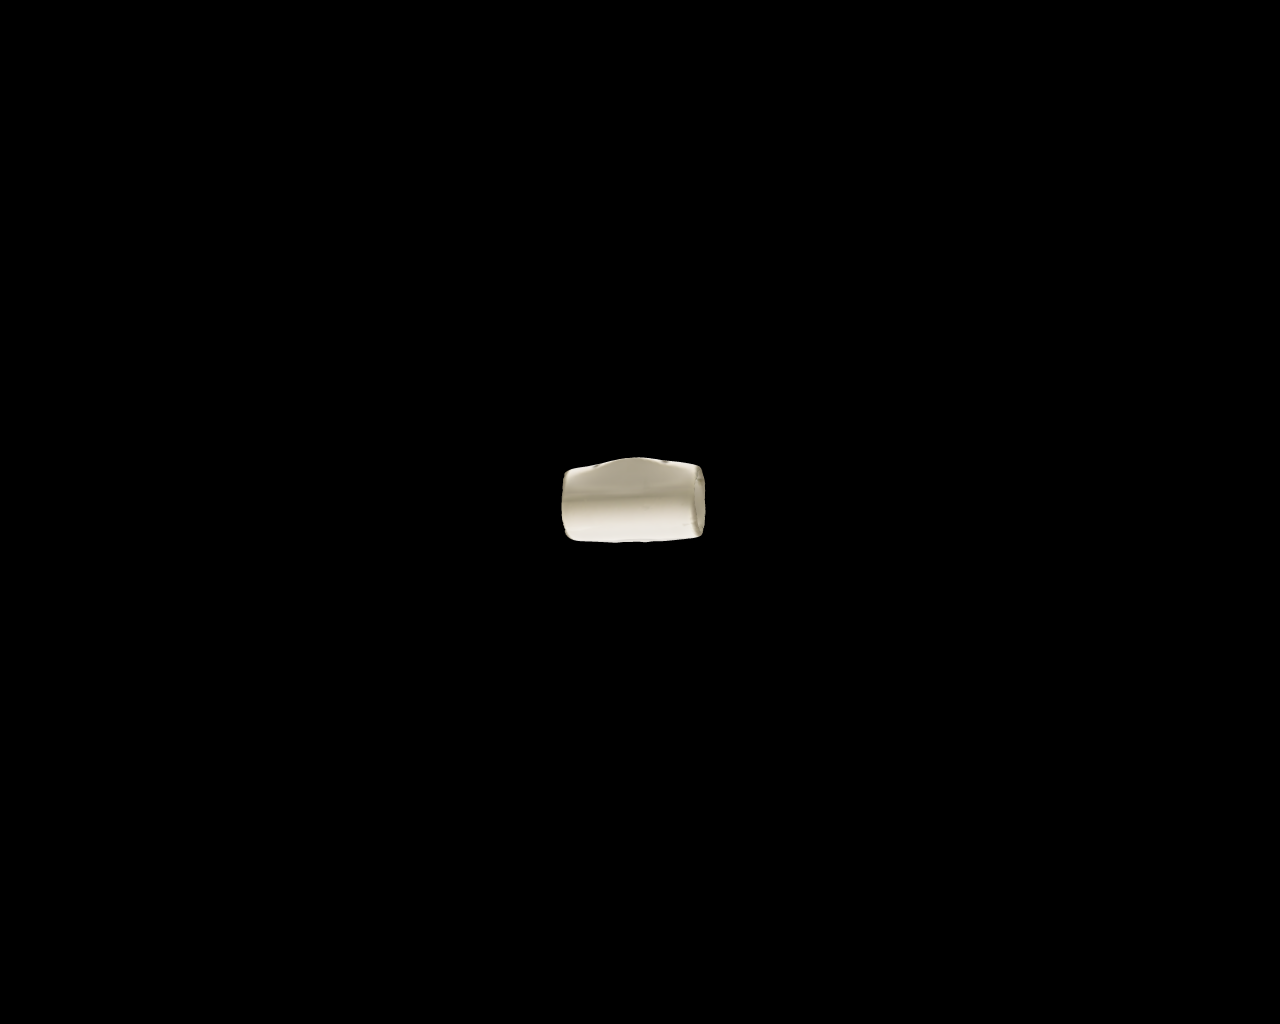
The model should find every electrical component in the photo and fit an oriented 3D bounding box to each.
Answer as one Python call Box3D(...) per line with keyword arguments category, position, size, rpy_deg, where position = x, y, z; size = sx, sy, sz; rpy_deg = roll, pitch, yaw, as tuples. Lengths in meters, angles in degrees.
Box3D(category="electrical component", position=(0.001, -0.003, 0.650), size=(0.077, 0.043, 0.079), rpy_deg=(-2, -11, 12))
